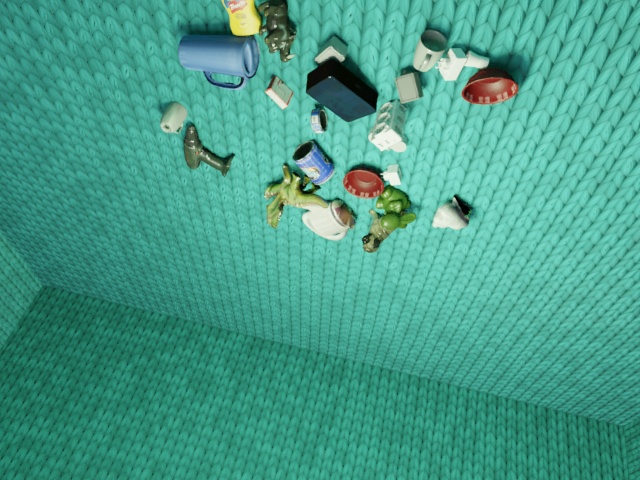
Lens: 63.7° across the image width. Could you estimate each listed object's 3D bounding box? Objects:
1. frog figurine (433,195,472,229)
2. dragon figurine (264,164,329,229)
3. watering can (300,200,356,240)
[{"bbox_3d":[0.501,-0.083,2.012,0.136,0.125,0.157,19,137,-38],"label":"frog figurine"},{"bbox_3d":[-0.119,-0.147,2.030,0.121,0.418,0.240,25,107,-36],"label":"dragon figurine"},{"bbox_3d":[0.007,-0.110,2.187,0.222,0.106,0.343,-20,131,39],"label":"watering can"}]
